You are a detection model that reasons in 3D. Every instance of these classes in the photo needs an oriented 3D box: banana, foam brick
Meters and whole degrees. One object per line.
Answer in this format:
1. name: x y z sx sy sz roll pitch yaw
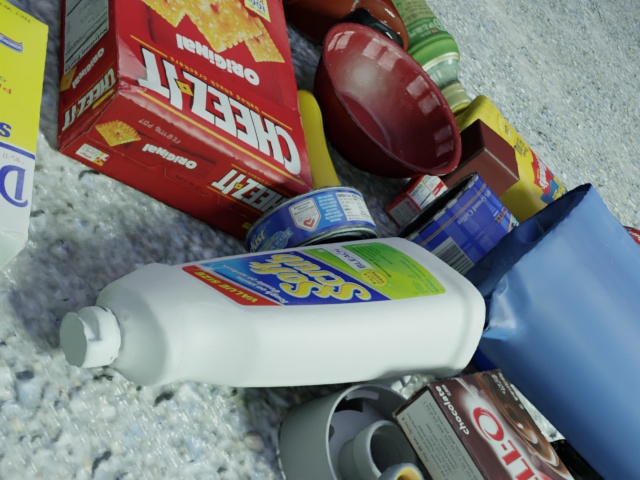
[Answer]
1. banana: -0.001 -0.048 0.826 0.069 0.037 0.198 39 27 -58
2. foam brick: 0.139 -0.063 0.988 0.051 0.078 0.053 35 33 -23

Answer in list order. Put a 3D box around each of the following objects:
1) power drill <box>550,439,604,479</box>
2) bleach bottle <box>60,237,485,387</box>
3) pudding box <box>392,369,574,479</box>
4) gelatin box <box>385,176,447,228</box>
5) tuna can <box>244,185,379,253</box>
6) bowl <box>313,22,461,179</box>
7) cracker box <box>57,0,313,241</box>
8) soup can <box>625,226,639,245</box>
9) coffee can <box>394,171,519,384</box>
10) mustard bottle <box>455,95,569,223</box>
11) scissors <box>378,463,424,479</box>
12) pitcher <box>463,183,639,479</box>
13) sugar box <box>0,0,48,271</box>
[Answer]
1. power drill: 0.252 0.194 0.882 0.184 0.057 0.187 49 32 -11
2. bleach bottle: -0.025 0.047 0.612 0.250 0.068 0.103 -4 32 -41
3. pudding box: 0.105 0.135 0.634 0.089 0.039 0.113 1 49 -54
4. gelatin box: 0.103 -0.013 0.932 0.089 0.030 0.073 49 31 -3
5. tuna can: -0.005 0.001 0.710 0.085 0.086 0.034 7 53 -51
6. bowl: 0.048 -0.110 0.929 0.162 0.055 0.162 29 41 -29
7. cracker box: -0.093 -0.121 0.739 0.164 0.072 0.214 27 38 -36
8. soup can: 0.316 0.029 1.142 0.068 0.069 0.102 54 30 5
9. coffee can: 0.129 0.031 0.844 0.140 0.103 0.102 49 29 -3
10. mustard bottle: 0.209 -0.058 1.102 0.191 0.058 0.096 46 29 -9
11. scissors: 0.045 0.221 0.564 0.096 0.016 0.201 35 51 -38
12. pitcher: 0.212 0.085 0.734 0.243 0.149 0.145 49 -2 -1
13. sugar box: -0.197 -0.070 0.564 0.093 0.048 0.176 28 35 -35
